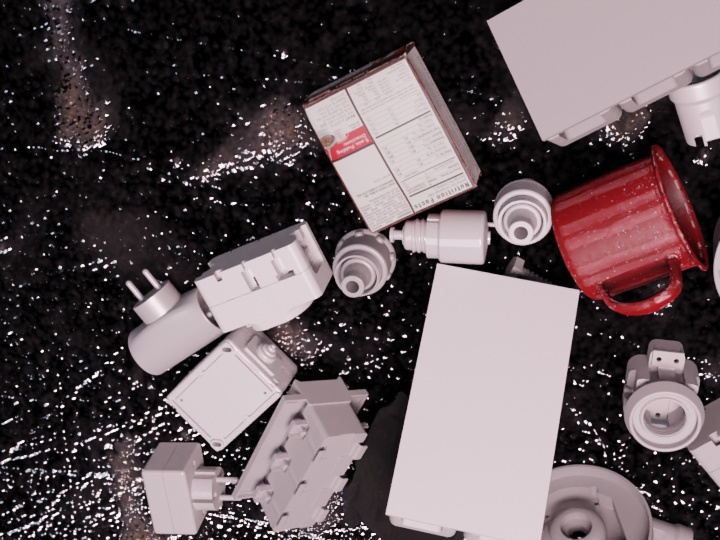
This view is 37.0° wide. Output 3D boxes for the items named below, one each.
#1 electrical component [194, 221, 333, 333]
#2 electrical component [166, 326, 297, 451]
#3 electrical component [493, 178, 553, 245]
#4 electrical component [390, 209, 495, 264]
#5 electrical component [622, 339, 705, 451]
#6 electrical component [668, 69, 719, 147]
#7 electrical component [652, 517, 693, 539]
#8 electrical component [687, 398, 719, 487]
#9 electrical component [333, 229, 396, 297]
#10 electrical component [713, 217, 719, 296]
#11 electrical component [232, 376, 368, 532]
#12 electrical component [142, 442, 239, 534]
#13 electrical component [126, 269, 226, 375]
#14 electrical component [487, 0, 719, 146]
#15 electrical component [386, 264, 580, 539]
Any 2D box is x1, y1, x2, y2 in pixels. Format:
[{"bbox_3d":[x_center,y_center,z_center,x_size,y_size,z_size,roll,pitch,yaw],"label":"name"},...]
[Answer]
[{"bbox_3d":[-0.072,0.009,0.837,0.089,0.050,0.055,-21,108,19],"label":"electrical component"},{"bbox_3d":[-0.097,0.087,0.869,0.061,0.061,0.096,45,112,-4],"label":"electrical component"},{"bbox_3d":[0.117,-0.038,0.772,0.043,0.062,0.043,4,114,9],"label":"electrical component"},{"bbox_3d":[0.062,-0.025,0.801,0.078,0.040,0.040,2,114,10],"label":"electrical component"},{"bbox_3d":[0.229,0.100,0.814,0.058,0.057,0.078,6,115,9],"label":"electrical component"},{"bbox_3d":[0.233,-0.112,0.729,0.040,0.040,0.046,-16,116,17],"label":"electrical component"},{"bbox_3d":[0.242,0.221,0.876,0.046,0.040,0.040,20,116,8],"label":"electrical component"},{"bbox_3d":[0.301,0.123,0.814,0.089,0.050,0.055,-36,102,23],"label":"electrical component"},{"bbox_3d":[0.000,0.000,0.812,0.048,0.062,0.048,4,114,9],"label":"electrical component"},{"bbox_3d":[0.299,-0.015,0.747,0.108,0.060,0.108,4,114,9],"label":"electrical component"},{"bbox_3d":[-0.044,0.152,0.873,0.079,0.063,0.121,0,132,-35],"label":"electrical component"},{"bbox_3d":[-0.140,0.189,0.932,0.077,0.047,0.065,-1,114,11],"label":"electrical component"},{"bbox_3d":[-0.156,0.035,0.868,0.077,0.044,0.079,-32,104,22],"label":"electrical component"},{"bbox_3d":[0.174,-0.154,0.697,0.150,0.062,0.089,-26,82,20],"label":"electrical component"},{"bbox_3d":[0.090,0.101,0.784,0.105,0.060,0.186,11,70,6],"label":"electrical component"}]
